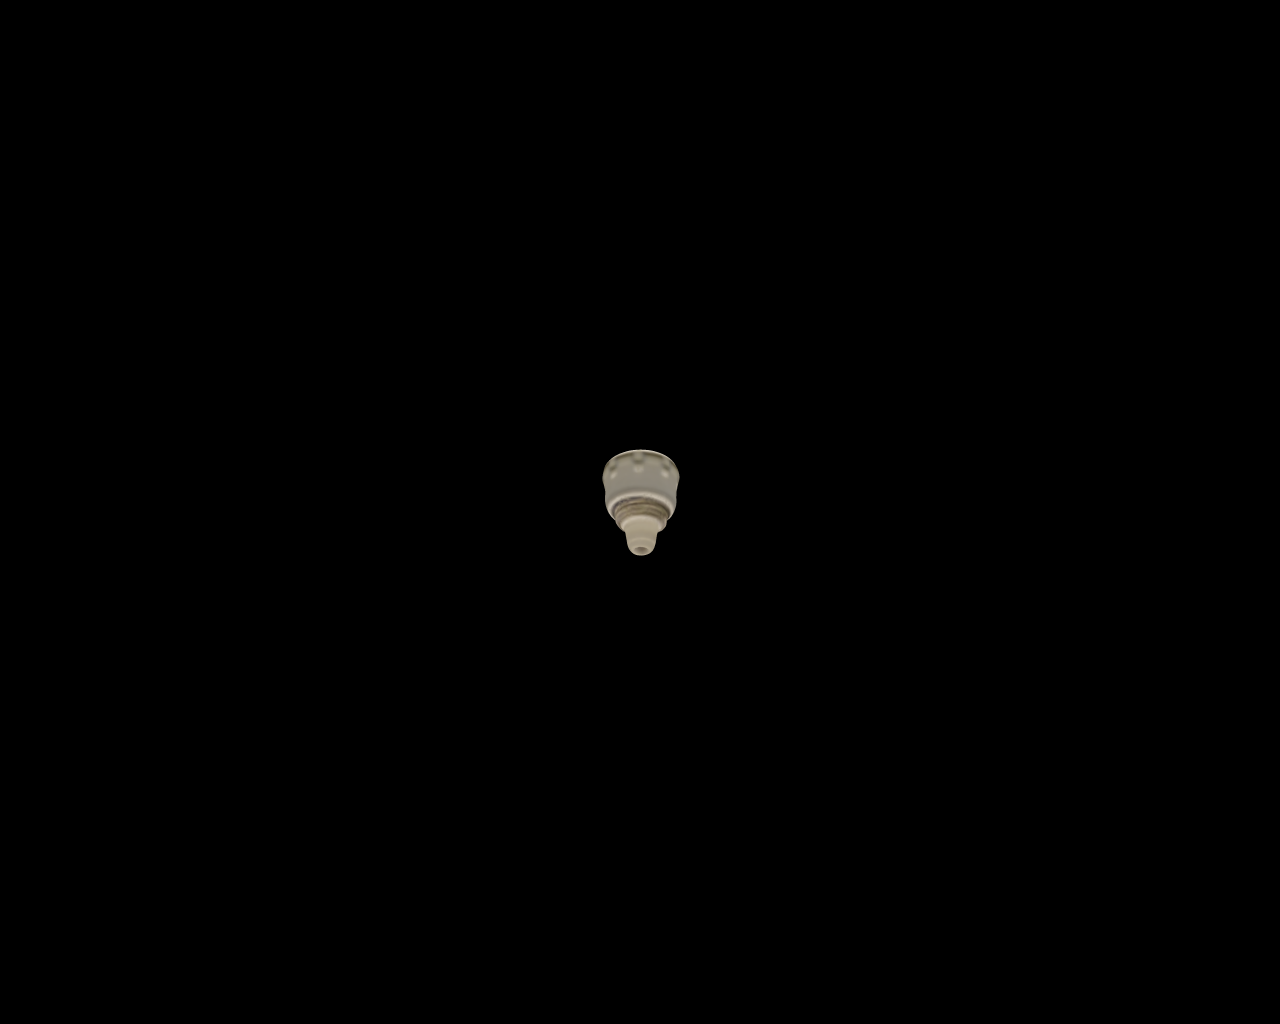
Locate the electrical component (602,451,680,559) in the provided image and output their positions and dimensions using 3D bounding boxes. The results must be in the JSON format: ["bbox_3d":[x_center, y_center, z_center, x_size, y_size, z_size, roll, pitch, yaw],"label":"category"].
[{"bbox_3d":[0.001,-0.003,0.650,0.048,0.062,0.048,0,-31,0],"label":"electrical component"}]
